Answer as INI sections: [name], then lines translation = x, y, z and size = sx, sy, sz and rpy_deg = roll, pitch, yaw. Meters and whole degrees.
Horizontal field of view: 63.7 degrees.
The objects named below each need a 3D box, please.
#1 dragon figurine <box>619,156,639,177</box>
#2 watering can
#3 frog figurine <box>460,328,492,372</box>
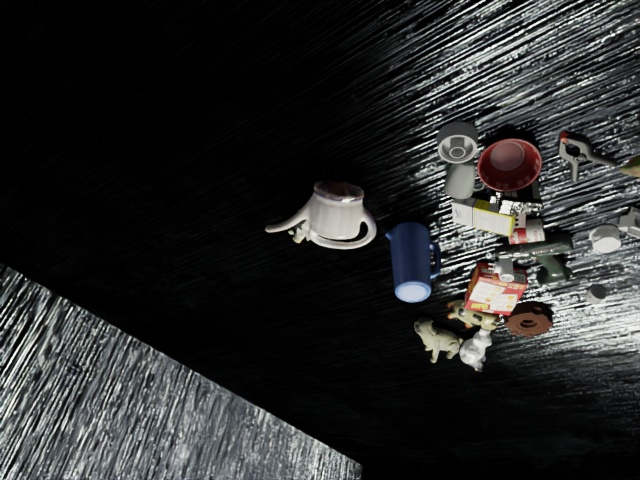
[dragon figurine]
translation = 0.906, -0.171, 1.177
size = 0.410, 0.249, 0.119
rpy_deg = 6, 136, 11
[watering can]
translation = 0.005, -0.080, 1.580
size = 0.348, 0.106, 0.220
rpy_deg = 9, 118, 4
[frog figurine]
translation = 0.629, 0.426, 2.083
size = 0.123, 0.139, 0.157
rpy_deg = 17, 119, 40
